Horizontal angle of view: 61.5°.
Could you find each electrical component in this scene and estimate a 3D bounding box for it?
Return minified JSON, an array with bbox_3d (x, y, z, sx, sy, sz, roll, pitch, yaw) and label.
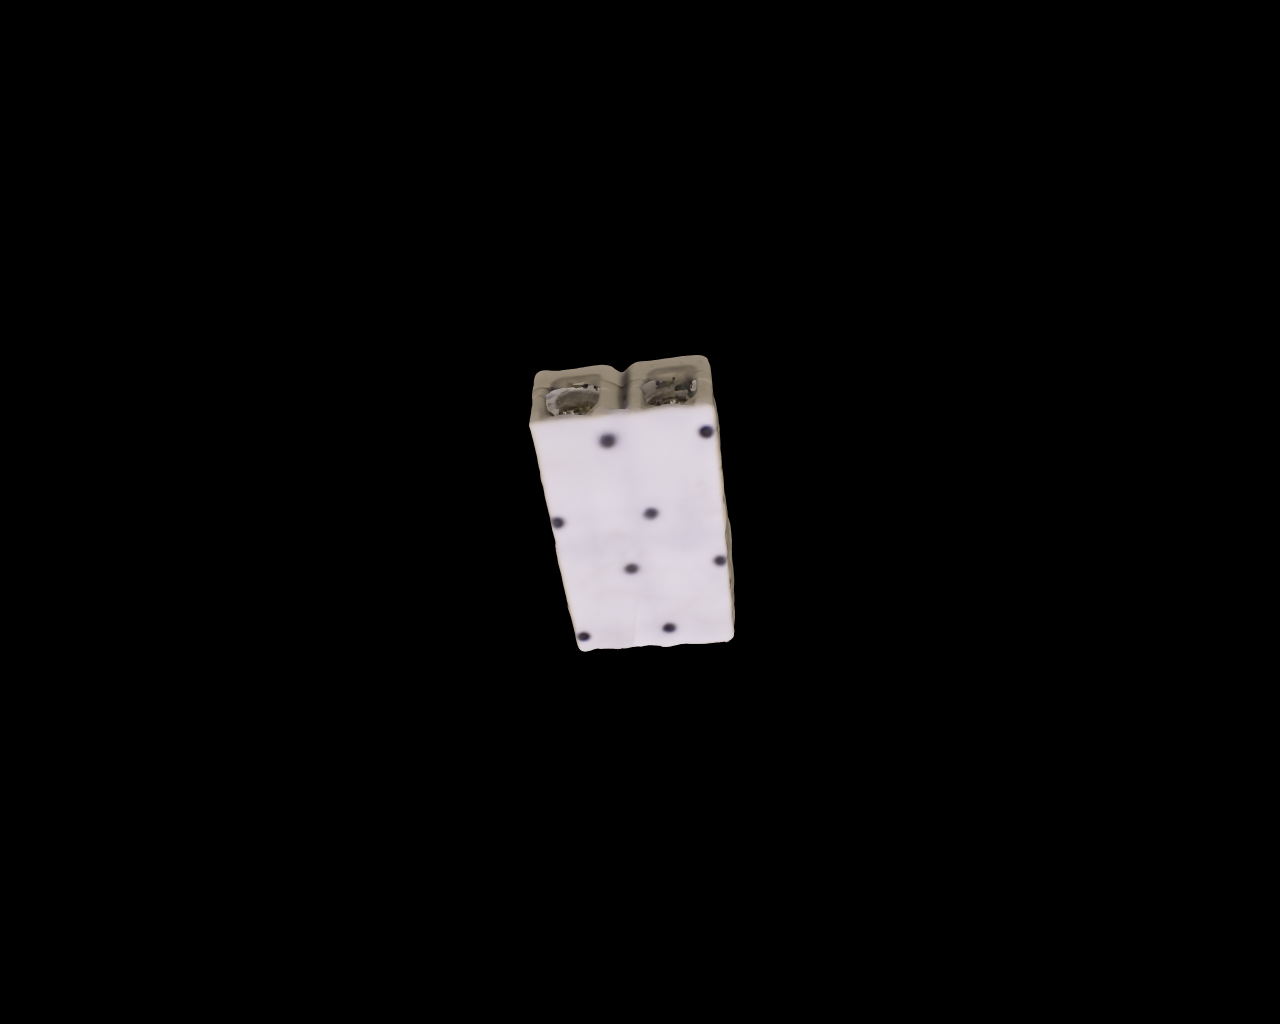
[{"bbox_3d":[0.001,-0.003,0.650,0.105,0.186,0.060,-5,39,5],"label":"electrical component"}]
